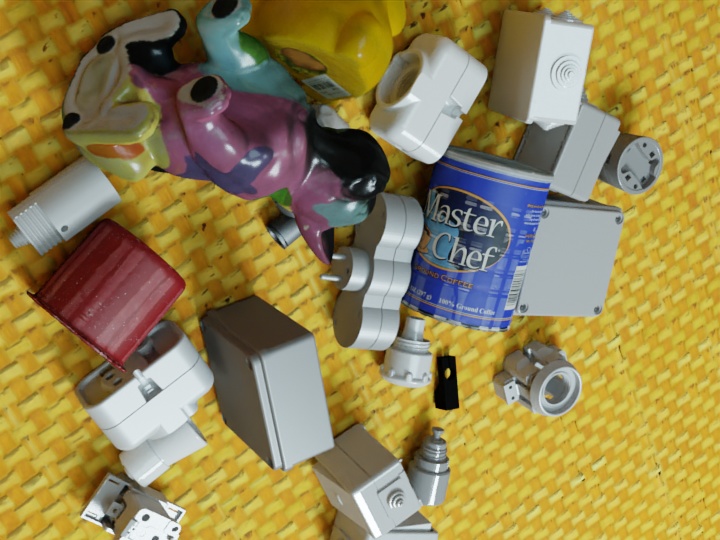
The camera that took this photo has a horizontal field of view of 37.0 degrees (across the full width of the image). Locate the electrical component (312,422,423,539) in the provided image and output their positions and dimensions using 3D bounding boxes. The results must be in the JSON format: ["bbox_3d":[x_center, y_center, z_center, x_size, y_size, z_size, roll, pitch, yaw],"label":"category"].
[{"bbox_3d":[0.007,0.193,0.961,0.061,0.096,0.061,-33,120,-15],"label":"electrical component"}]

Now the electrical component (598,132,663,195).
[{"bbox_3d":[0.252,-0.104,1.026,0.055,0.047,0.055,-10,111,-26],"label":"electrical component"}]

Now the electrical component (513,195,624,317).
[{"bbox_3d":[0.182,-0.014,1.012,0.109,0.056,0.108,2,105,-30],"label":"electrical component"}]

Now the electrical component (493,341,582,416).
[{"bbox_3d":[0.179,0.109,1.052,0.078,0.057,0.058,-26,117,-19],"label":"electrical component"}]

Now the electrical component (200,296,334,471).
[{"bbox_3d":[-0.076,0.090,0.874,0.056,0.109,0.108,-21,116,-25],"label":"electrical component"}]

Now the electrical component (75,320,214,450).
[{"bbox_3d":[-0.168,0.094,0.856,0.095,0.054,0.059,-38,121,-13],"label":"electrical component"}]

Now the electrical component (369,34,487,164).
[{"bbox_3d":[0.053,-0.145,0.897,0.059,0.054,0.095,29,91,-33],"label":"electrical component"}]

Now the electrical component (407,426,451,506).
[{"bbox_3d":[0.067,0.188,1.027,0.040,0.040,0.078,3,105,-30],"label":"electrical component"}]

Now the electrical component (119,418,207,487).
[{"bbox_3d":[-0.164,0.146,0.884,0.065,0.044,0.044,-39,121,-7],"label":"electrical component"}]

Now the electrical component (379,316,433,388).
[{"bbox_3d":[0.045,0.073,0.974,0.048,0.048,0.062,7,96,-31],"label":"electrical component"}]

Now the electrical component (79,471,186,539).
[{"bbox_3d":[-0.181,0.204,0.880,0.081,0.064,0.042,35,87,-33],"label":"electrical component"}]

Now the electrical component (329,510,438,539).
[{"bbox_3d":[0.016,0.252,1.007,0.096,0.062,0.061,9,102,-31],"label":"electrical component"}]

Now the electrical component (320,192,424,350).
[{"bbox_3d":[0.000,0.000,0.918,0.074,0.052,0.138,7,103,-30],"label":"electrical component"}]

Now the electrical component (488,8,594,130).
[{"bbox_3d":[0.154,-0.173,0.919,0.048,0.099,0.099,4,105,-17],"label":"electrical component"}]

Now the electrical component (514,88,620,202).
[{"bbox_3d":[0.191,-0.117,0.979,0.061,0.062,0.096,18,98,-32],"label":"electrical component"}]

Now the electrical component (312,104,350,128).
[{"bbox_3d":[-0.021,-0.107,0.881,0.061,0.035,0.035,39,86,-36],"label":"electrical component"}]

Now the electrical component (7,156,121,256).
[{"bbox_3d":[-0.221,-0.044,0.786,0.081,0.043,0.043,-38,121,-12],"label":"electrical component"}]
